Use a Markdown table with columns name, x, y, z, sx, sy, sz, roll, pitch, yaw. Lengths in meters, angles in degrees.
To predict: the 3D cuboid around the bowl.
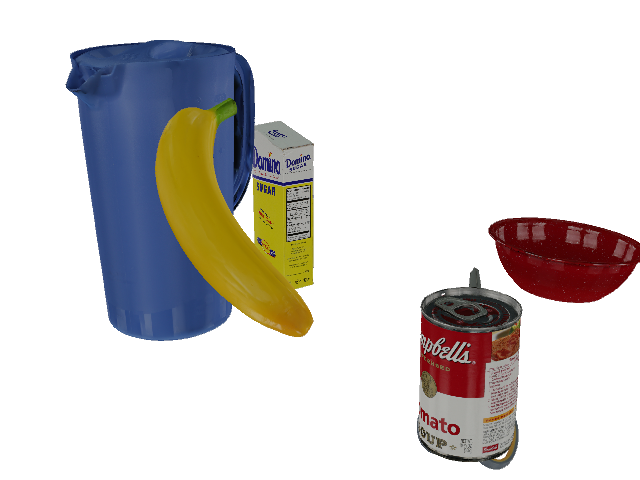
| name | x | y | z | sx | sy | sz | roll | pitch | yaw |
| --- | --- | --- | --- | --- | --- | --- | --- | --- | --- |
| bowl | 0.251 | 0.023 | 1.106 | 0.162 | 0.055 | 0.162 | 5 | 17 | -2 |

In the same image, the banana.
| name | x | y | z | sx | sy | sz | roll | pitch | yaw |
| --- | --- | --- | --- | --- | --- | --- | --- | --- | --- |
| banana | -0.063 | -0.020 | 0.667 | 0.069 | 0.198 | 0.037 | -11 | -34 | -13 |

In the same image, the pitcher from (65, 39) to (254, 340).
| name | x | y | z | sx | sy | sz | roll | pitch | yaw |
| --- | --- | --- | --- | --- | --- | --- | --- | --- | --- |
| pitcher | -0.126 | -0.047 | 0.906 | 0.149 | 0.243 | 0.145 | -3 | 18 | -5 |

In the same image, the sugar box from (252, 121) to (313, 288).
| name | x | y | z | sx | sy | sz | roll | pitch | yaw |
| --- | --- | --- | --- | --- | --- | --- | --- | --- | --- |
| sugar box | -0.044 | -0.040 | 1.231 | 0.048 | 0.176 | 0.093 | -14 | 27 | -22 |

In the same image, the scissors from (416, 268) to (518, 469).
| name | x | y | z | sx | sy | sz | roll | pitch | yaw |
| --- | --- | --- | --- | --- | --- | --- | --- | --- | --- |
| scissors | 0.121 | 0.113 | 0.960 | 0.096 | 0.202 | 0.016 | -7 | -35 | -7 |

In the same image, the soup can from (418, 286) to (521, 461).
| name | x | y | z | sx | sy | sz | roll | pitch | yaw |
| --- | --- | --- | --- | --- | --- | --- | --- | --- | --- |
| soup can | 0.102 | 0.091 | 0.734 | 0.068 | 0.102 | 0.068 | -1 | 21 | 0 |
